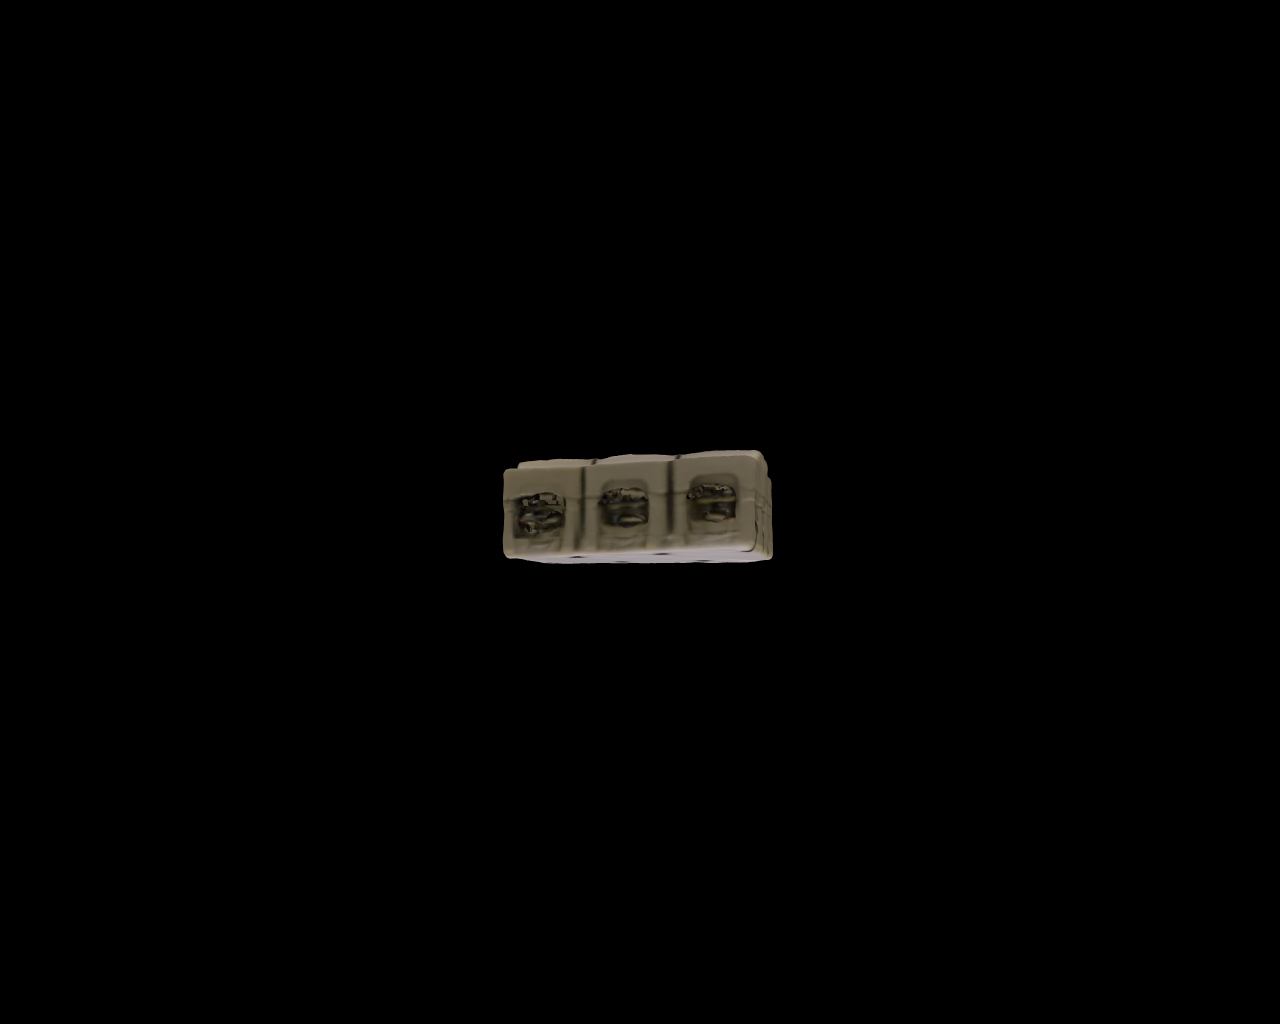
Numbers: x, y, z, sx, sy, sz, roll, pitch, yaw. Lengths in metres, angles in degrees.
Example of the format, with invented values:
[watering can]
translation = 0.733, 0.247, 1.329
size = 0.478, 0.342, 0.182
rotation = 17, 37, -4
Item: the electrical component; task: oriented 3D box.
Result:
[electrical component]
translation = 0.001, -0.003, 0.650
size = 0.150, 0.061, 0.089
rotation = -2, -7, 14
